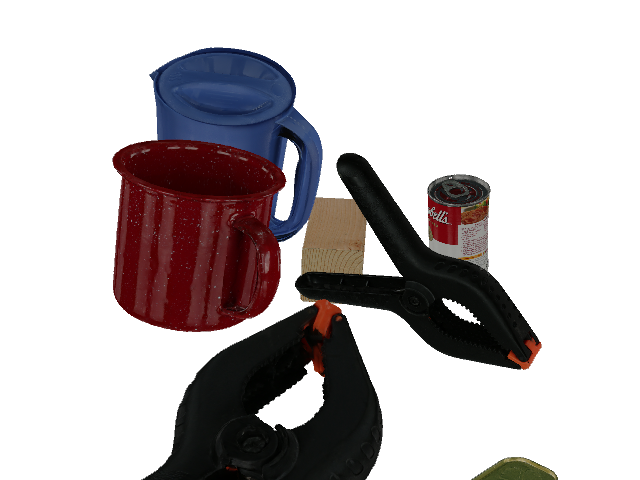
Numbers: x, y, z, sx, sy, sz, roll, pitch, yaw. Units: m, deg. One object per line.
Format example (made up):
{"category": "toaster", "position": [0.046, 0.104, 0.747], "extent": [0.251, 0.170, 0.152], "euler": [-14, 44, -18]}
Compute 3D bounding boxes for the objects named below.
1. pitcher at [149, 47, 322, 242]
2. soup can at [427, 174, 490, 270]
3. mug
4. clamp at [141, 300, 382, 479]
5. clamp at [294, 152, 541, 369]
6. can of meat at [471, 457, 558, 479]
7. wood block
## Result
{"category": "pitcher", "position": [-0.090, -0.054, 1.060], "extent": [0.144, 0.243, 0.149], "euler": [-6, 42, -15]}
{"category": "soup can", "position": [0.153, -0.013, 1.182], "extent": [0.068, 0.102, 0.068], "euler": [-4, 32, 2]}
{"category": "mug", "position": [-0.062, 0.002, 0.578], "extent": [0.093, 0.081, 0.117], "euler": [-12, 30, -43]}
{"category": "clamp", "position": [-0.017, 0.092, 0.387], "extent": [0.120, 0.039, 0.171], "euler": [25, 49, 17]}
{"category": "clamp", "position": [0.079, 0.029, 0.835], "extent": [0.210, 0.165, 0.036], "euler": [28, 49, 17]}
{"category": "can of meat", "position": [0.151, 0.243, 0.888], "extent": [0.101, 0.084, 0.058], "euler": [-22, 27, -37]}
{"category": "wood block", "position": [0.023, 0.012, 1.651], "extent": [0.091, 0.090, 0.206], "euler": [4, 24, 2]}
